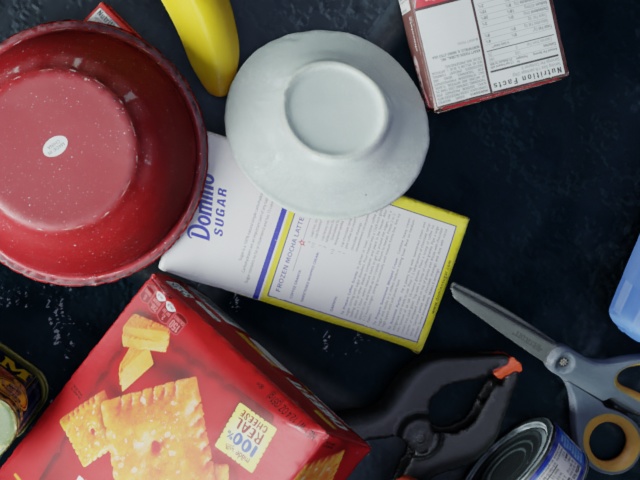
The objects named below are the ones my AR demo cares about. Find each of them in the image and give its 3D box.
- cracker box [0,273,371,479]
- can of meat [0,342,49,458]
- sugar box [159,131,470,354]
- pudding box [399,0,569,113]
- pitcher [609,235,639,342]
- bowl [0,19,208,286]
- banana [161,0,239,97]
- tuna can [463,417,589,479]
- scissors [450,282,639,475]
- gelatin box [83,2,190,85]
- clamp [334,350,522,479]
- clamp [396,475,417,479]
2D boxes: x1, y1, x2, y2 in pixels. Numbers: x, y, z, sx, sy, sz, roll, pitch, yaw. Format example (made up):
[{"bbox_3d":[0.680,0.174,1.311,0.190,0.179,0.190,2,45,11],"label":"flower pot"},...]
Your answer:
[{"bbox_3d":[-0.100,0.151,0.633,0.164,0.072,0.214,39,92,32],"label":"cracker box"},{"bbox_3d":[-0.224,0.091,0.652,0.102,0.084,0.057,37,93,-7],"label":"can of meat"},{"bbox_3d":[-0.004,0.001,0.679,0.176,0.048,0.093,19,93,-3],"label":"sugar box"},{"bbox_3d":[0.100,-0.145,0.675,0.090,0.039,0.113,-14,99,-3],"label":"pudding box"},{"bbox_3d":[0.286,-0.033,0.665,0.149,0.145,0.243,25,97,6],"label":"pitcher"},{"bbox_3d":[-0.148,-0.051,0.622,0.162,0.055,0.162,0,92,0],"label":"bowl"},{"bbox_3d":[-0.103,-0.165,0.623,0.070,0.037,0.197,-27,125,33],"label":"banana"},{"bbox_3d":[0.129,0.155,0.685,0.086,0.086,0.033,-44,96,1],"label":"tuna can"},{"bbox_3d":[0.154,0.097,0.694,0.201,0.016,0.096,17,103,-20],"label":"scissors"},{"bbox_3d":[-0.138,-0.091,0.667,0.073,0.030,0.089,44,91,-6],"label":"gelatin box"},{"bbox_3d":[0.052,0.122,0.700,0.171,0.039,0.120,-45,103,-3],"label":"clamp"},{"bbox_3d":[0.082,0.253,0.677,0.164,0.036,0.210,-3,89,-23],"label":"clamp"}]
